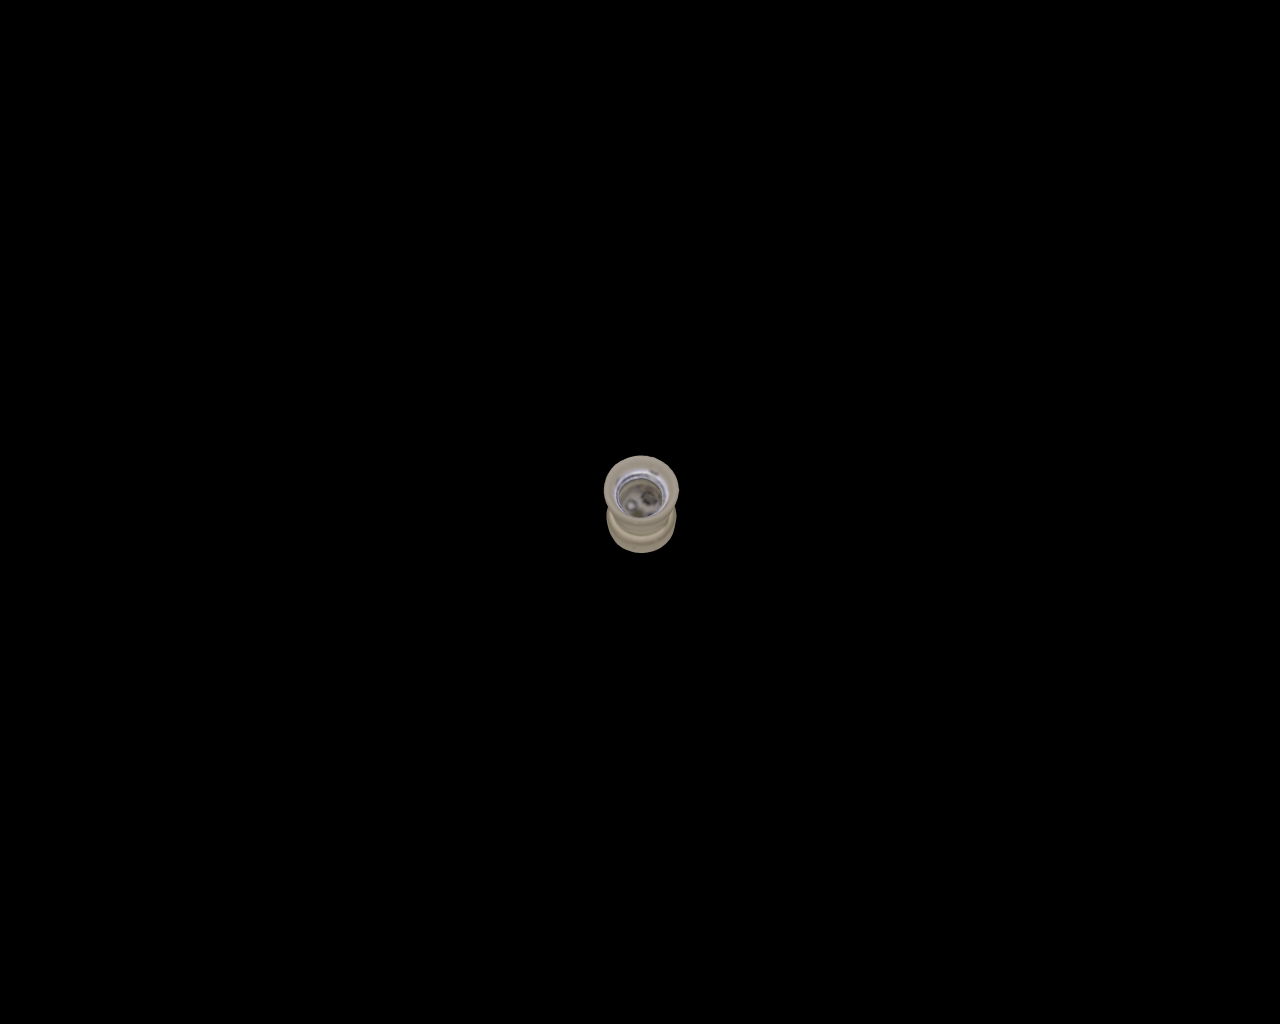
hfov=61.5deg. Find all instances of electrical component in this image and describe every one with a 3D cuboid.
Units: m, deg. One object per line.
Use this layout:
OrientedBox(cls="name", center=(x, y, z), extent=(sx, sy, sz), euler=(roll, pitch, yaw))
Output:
OrientedBox(cls="electrical component", center=(0.001, -0.003, 0.650), extent=(0.045, 0.045, 0.055), euler=(0, -25, 0))
